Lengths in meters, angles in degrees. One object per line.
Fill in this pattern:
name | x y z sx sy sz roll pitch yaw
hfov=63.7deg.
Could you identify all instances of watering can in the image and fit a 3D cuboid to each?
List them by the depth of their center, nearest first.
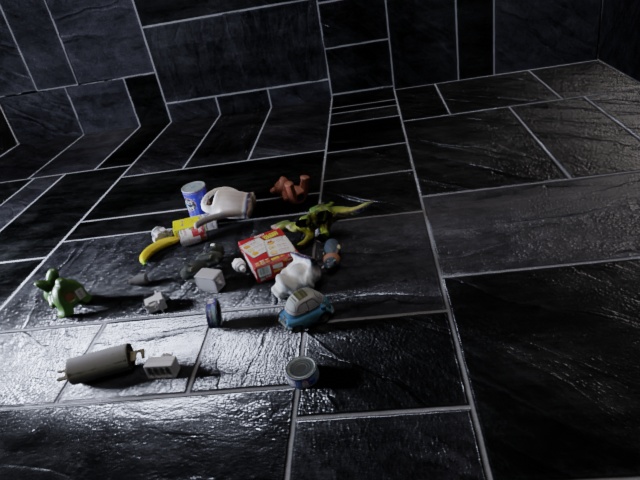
watering can | -0.379 -0.127 2.100 0.224 0.102 0.355 5 31 0

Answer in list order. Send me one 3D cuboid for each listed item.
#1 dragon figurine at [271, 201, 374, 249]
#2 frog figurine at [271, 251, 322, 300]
dragon figurine | 0.006 -0.097 1.922 0.409 0.120 0.247 -20 24 10
frog figurine | -0.074 0.128 1.651 0.138 0.121 0.161 22 79 31
